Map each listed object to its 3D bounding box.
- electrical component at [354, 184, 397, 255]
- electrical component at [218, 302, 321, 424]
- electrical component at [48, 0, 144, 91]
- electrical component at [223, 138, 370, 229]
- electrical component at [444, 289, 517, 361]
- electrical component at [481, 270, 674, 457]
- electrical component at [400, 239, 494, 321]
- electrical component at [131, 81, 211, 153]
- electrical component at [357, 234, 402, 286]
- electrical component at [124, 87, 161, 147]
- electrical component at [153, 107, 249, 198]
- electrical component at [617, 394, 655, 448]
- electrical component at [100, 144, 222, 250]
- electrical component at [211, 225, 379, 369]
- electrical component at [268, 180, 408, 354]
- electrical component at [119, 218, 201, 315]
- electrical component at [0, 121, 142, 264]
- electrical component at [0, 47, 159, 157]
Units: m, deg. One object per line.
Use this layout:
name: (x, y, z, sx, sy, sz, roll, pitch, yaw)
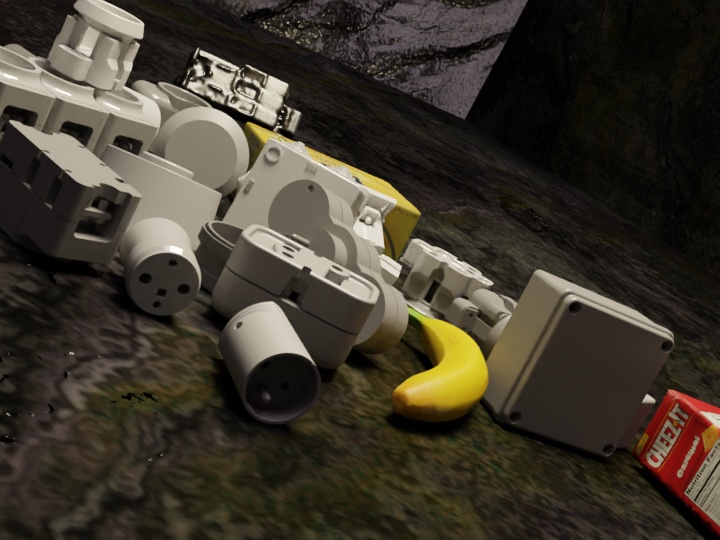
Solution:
electrical component: (-0.039, -0.047, 0.930, 0.121, 0.079, 0.063, 21, 44, -28)
electrical component: (-0.054, 0.047, 0.603, 0.043, 0.043, 0.081, 21, 14, -27)
electrical component: (-0.207, -0.181, 0.855, 0.058, 0.057, 0.078, 29, 13, 8)
electrical component: (-0.052, -0.046, 0.845, 0.100, 0.099, 0.048, 29, 0, 6)
electrical component: (0.117, 0.054, 0.889, 0.078, 0.058, 0.057, 18, 13, -34)
electrical component: (0.158, 0.070, 0.797, 0.109, 0.108, 0.056, 21, 12, -25)
electrical component: (0.066, 0.017, 0.928, 0.078, 0.057, 0.058, 31, 14, 15)
electrical component: (-0.180, -0.141, 1.035, 0.095, 0.059, 0.053, 19, 16, -32)
electrical component: (0.000, 0.000, 0.889, 0.055, 0.048, 0.066, 35, 13, -2)
electrical component: (-0.213, -0.136, 0.963, 0.055, 0.055, 0.047, 37, 13, 36)
electrical component: (-0.136, -0.101, 0.927, 0.080, 0.080, 0.051, 25, 8, -11)
electrical component: (0.199, 0.104, 0.885, 0.083, 0.047, 0.076, 37, 16, 35)
electrical component: (-0.152, -0.049, 0.784, 0.099, 0.064, 0.099, 24, 0, 0)
electrical component: (-0.043, 0.020, 0.692, 0.095, 0.059, 0.053, 28, 13, 0)
electrical component: (-0.024, -0.007, 0.754, 0.074, 0.052, 0.138, 26, 29, -58)
electrical component: (-0.122, -0.002, 0.653, 0.045, 0.045, 0.055, 22, 15, -24)
electrical component: (-0.185, -0.044, 0.658, 0.089, 0.055, 0.050, 37, 16, 35)
electrical component: (-0.245, -0.126, 0.840, 0.089, 0.061, 0.150, 37, 16, 35)
